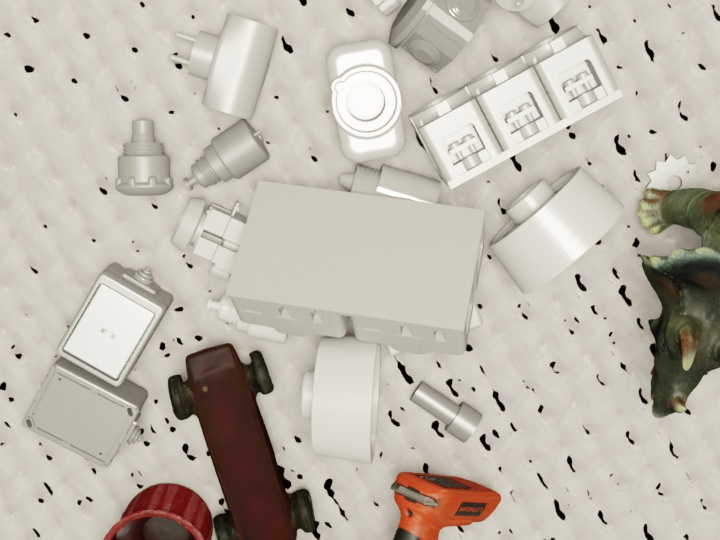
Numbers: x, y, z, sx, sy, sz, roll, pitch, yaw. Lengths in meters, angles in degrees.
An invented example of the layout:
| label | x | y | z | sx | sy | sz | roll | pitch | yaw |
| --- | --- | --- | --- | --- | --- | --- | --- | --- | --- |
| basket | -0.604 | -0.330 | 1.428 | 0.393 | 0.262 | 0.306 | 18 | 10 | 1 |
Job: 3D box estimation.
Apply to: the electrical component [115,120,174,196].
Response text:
| label | x | y | z | sx | sy | sz | roll | pitch | yaw |
| --- | --- | --- | --- | --- | --- | --- | --- | --- | --- |
| electrical component | -0.179 | -0.092 | 0.889 | 0.048 | 0.048 | 0.062 | -1 | 93 | -1 |

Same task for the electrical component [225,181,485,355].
| label | x | y | z | sx | sy | sz | roll | pitch | yaw |
| --- | --- | --- | --- | --- | --- | --- | --- | --- | --- |
| electrical component | 0.000 | 0.000 | 0.863 | 0.186 | 0.060 | 0.105 | 8 | 64 | 10 |

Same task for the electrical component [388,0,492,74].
| label | x | y | z | sx | sy | sz | roll | pitch | yaw |
| --- | --- | --- | --- | --- | --- | --- | --- | --- | --- |
| electrical component | 0.063 | -0.201 | 0.856 | 0.051 | 0.080 | 0.080 | 34 | 98 | -12 |

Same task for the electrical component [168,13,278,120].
| label | x | y | z | sx | sy | sz | roll | pitch | yaw |
| --- | --- | --- | --- | --- | --- | --- | --- | --- | --- |
| electrical component | -0.115 | -0.171 | 0.875 | 0.079 | 0.043 | 0.077 | 17 | 99 | -4 |

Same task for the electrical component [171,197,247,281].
| label | x | y | z | sx | sy | sz | roll | pitch | yaw |
| --- | --- | --- | --- | --- | --- | --- | --- | --- | --- |
| electrical component | -0.125 | -0.031 | 0.901 | 0.055 | 0.048 | 0.066 | 24 | 99 | -13 |

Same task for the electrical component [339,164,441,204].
| label | x | y | z | sx | sy | sz | roll | pitch | yaw |
| --- | --- | --- | --- | --- | --- | --- | --- | --- | --- |
| electrical component | 0.022 | -0.065 | 0.898 | 0.081 | 0.043 | 0.043 | 16 | 100 | -4 |

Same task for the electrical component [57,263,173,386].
| label | x | y | z | sx | sy | sz | roll | pitch | yaw |
| --- | --- | --- | --- | --- | --- | --- | --- | --- | --- |
| electrical component | -0.202 | 0.040 | 0.903 | 0.062 | 0.061 | 0.096 | 31 | 98 | -6 |

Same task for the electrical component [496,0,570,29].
| label | x | y | z | sx | sy | sz | roll | pitch | yaw |
| --- | --- | --- | --- | --- | --- | --- | --- | --- | --- |
| electrical component | 0.128 | -0.229 | 0.854 | 0.077 | 0.079 | 0.044 | 45 | 126 | -8 |

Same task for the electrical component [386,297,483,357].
| label | x | y | z | sx | sy | sz | roll | pitch | yaw |
| --- | --- | --- | --- | --- | --- | --- | --- | --- | --- |
| electrical component | 0.051 | 0.021 | 0.912 | 0.083 | 0.047 | 0.075 | -19 | 100 | 1 |

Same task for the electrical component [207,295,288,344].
| label | x | y | z | sx | sy | sz | roll | pitch | yaw |
| --- | --- | --- | --- | --- | --- | --- | --- | --- | --- |
| electrical component | -0.091 | 0.037 | 0.916 | 0.078 | 0.040 | 0.040 | 12 | 100 | -3 |

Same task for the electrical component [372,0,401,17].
| label | x | y | z | sx | sy | sz | roll | pitch | yaw |
| --- | --- | --- | --- | --- | --- | --- | --- | --- | --- |
| electrical component | 0.023 | -0.247 | 0.864 | 0.055 | 0.048 | 0.066 | -37 | 99 | 13 |

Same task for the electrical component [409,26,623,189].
| label | x | y | z | sx | sy | sz | roll | pitch | yaw |
| --- | --- | --- | --- | --- | --- | --- | --- | --- | --- |
| electrical component | 0.120 | -0.132 | 0.864 | 0.150 | 0.089 | 0.061 | -28 | 100 | 4 |

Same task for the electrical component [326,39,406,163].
| label | x | y | z | sx | sy | sz | roll | pitch | yaw |
| --- | --- | --- | --- | --- | --- | --- | --- | --- | --- |
| electrical component | 0.005 | -0.137 | 0.876 | 0.054 | 0.059 | 0.095 | -10 | 100 | 1 |

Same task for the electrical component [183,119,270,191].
| label | x | y | z | sx | sy | sz | roll | pitch | yaw |
| --- | --- | --- | --- | --- | --- | --- | --- | --- | --- |
| electrical component | -0.112 | -0.092 | 0.892 | 0.078 | 0.040 | 0.040 | -33 | 99 | 5 |

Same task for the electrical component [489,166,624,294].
| label | x | y | z | sx | sy | sz | roll | pitch | yaw |
| --- | --- | --- | --- | --- | --- | --- | --- | --- | --- |
| electrical component | 0.153 | -0.039 | 0.876 | 0.108 | 0.108 | 0.060 | -42 | 92 | 6 |

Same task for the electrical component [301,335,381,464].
| label | x | y | z | sx | sy | sz | roll | pitch | yaw |
| --- | --- | --- | --- | --- | --- | --- | --- | --- | --- |
| electrical component | -0.017 | 0.106 | 0.899 | 0.060 | 0.108 | 0.108 | 3 | 100 | 4 |

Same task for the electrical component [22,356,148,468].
| label | x | y | z | sx | sy | sz | roll | pitch | yaw |
| --- | --- | --- | --- | --- | --- | --- | --- | --- | --- |
| electrical component | -0.226 | 0.119 | 0.917 | 0.096 | 0.061 | 0.061 | 29 | 98 | -6 |
